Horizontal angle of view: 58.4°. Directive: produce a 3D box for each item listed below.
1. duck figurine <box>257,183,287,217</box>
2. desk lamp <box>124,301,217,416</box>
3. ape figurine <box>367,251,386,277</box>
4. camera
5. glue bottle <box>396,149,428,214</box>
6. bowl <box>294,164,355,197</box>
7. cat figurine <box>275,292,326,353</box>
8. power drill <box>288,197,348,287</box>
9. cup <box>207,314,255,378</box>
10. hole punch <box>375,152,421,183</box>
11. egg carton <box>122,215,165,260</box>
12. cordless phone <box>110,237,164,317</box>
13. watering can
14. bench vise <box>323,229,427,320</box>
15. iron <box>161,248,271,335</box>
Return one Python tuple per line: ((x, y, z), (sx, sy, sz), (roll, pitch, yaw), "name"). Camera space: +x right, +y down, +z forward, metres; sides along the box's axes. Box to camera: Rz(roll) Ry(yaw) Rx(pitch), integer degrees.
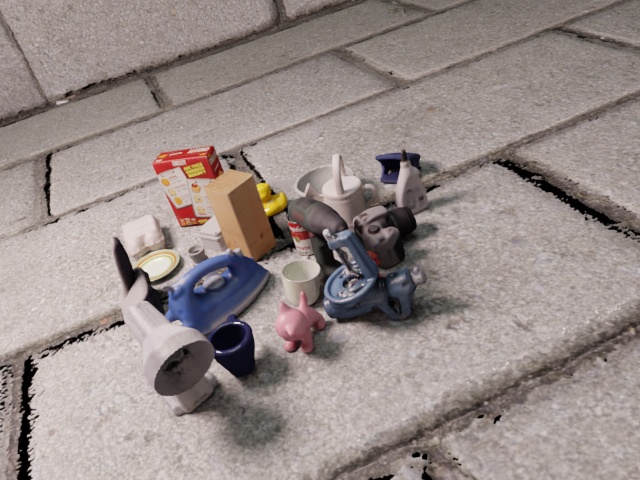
((-0.146, -0.118, 1.576), (0.104, 0.086, 0.077), (-19, 35, -4), "duck figurine")
((-0.271, 0.218, 1.041), (0.118, 0.214, 0.202), (-35, 39, -26), "desk lamp")
((0.109, 0.064, 1.215), (0.076, 0.092, 0.077), (-11, 35, 7), "ape figurine")
((0.157, -0.026, 1.315), (0.137, 0.101, 0.142), (-24, 35, -11), "camera")
((0.215, -0.143, 1.392), (0.078, 0.173, 0.037), (-23, 35, -10), "glue bottle")
((0.018, -0.133, 1.543), (0.167, 0.075, 0.167), (-10, 35, 8), "bowl")
((-0.046, 0.158, 1.122), (0.067, 0.118, 0.128), (1, 38, 23), "cat figurine")
((0.011, 0.004, 1.234), (0.076, 0.209, 0.228), (-29, 37, -18), "power drill")
((-0.164, 0.210, 1.115), (0.091, 0.095, 0.117), (-14, 35, 3), "cup")
((0.213, -0.214, 1.565), (0.108, 0.091, 0.101), (5, 39, 27), "hole punch")
((-0.483, -0.008, 1.570), (0.107, 0.069, 0.150), (-24, 35, -12), "egg carton")
((-0.437, 0.093, 1.306), (0.094, 0.185, 0.147), (-27, 36, -16), "cordless phone")
((0.049, -0.116, 1.402), (0.173, 0.194, 0.100), (-19, 35, -4), "watering can")
((0.093, 0.056, 1.120), (0.207, 0.220, 0.121), (-17, 35, -1), "bench vise")
((-0.227, 0.093, 1.263), (0.259, 0.142, 0.118), (-37, 40, -28), "iron")
